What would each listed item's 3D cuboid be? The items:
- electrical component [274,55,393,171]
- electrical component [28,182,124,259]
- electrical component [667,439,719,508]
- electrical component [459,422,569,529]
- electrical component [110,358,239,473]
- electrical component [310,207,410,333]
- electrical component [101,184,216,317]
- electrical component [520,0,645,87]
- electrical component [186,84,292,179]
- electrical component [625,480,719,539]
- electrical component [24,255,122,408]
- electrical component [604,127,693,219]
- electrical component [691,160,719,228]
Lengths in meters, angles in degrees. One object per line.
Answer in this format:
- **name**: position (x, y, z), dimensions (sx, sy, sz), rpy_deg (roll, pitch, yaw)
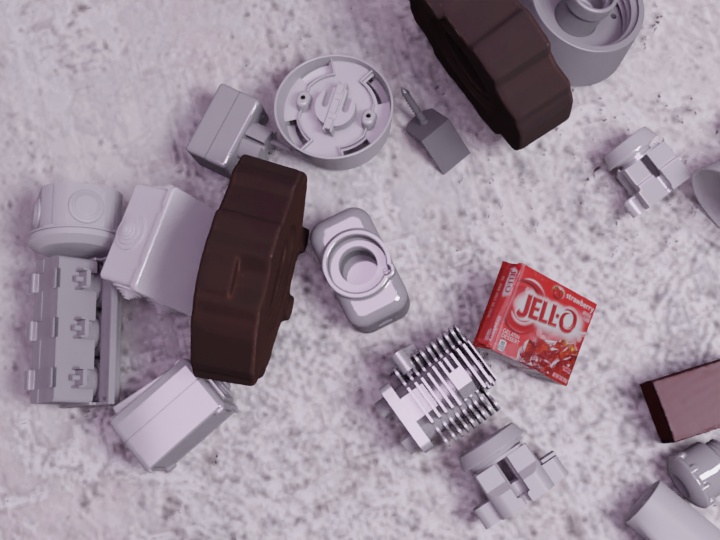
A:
- **electrical component**: position (-0.020, -0.133, 0.910), dimensions (0.099, 0.064, 0.099), rpy_deg (-1, 80, 5)
- **electrical component**: position (-0.237, -0.039, 0.906), dimensions (0.080, 0.080, 0.051), rpy_deg (-3, 75, 5)
- **electrical component**: position (0.276, 0.152, 0.841), dimensions (0.062, 0.048, 0.048), rpy_deg (-31, 78, -7)
- **electrical component**: position (0.115, 0.158, 0.848), dimensions (0.078, 0.058, 0.057), rpy_deg (-34, 81, -1)
- **electrical component**: position (-0.148, 0.112, 0.879), dimensions (0.096, 0.061, 0.061), rpy_deg (-41, 79, -3)
- **electrical component**: position (0.000, 0.000, 0.886), dimensions (0.054, 0.059, 0.095), rpy_deg (-26, 78, 0)
- **electrical component**: position (-0.156, -0.015, 0.885), dimensions (0.048, 0.100, 0.099), rpy_deg (13, 78, 36)
- **electrical component**: position (0.183, -0.214, 0.891), dimensions (0.108, 0.060, 0.108), rpy_deg (4, 69, -11)
- **electrical component**: position (-0.097, -0.110, 0.922), dimensions (0.077, 0.047, 0.065), rpy_deg (26, 83, 9)
- **electrical component**: position (0.237, 0.218, 0.832), dimensions (0.077, 0.044, 0.079), rpy_deg (40, 86, 11)
- **electrical component**: position (-0.236, 0.051, 0.891), dimensions (0.079, 0.063, 0.121), rpy_deg (-11, 75, 45)
- **electrical component**: position (0.235, -0.084, 0.887), dimensions (0.066, 0.048, 0.055), rpy_deg (-37, 86, -2)
- **electrical component**: position (0.317, -0.051, 0.847), dimensions (0.064, 0.099, 0.099), rpy_deg (-29, 78, -7)
